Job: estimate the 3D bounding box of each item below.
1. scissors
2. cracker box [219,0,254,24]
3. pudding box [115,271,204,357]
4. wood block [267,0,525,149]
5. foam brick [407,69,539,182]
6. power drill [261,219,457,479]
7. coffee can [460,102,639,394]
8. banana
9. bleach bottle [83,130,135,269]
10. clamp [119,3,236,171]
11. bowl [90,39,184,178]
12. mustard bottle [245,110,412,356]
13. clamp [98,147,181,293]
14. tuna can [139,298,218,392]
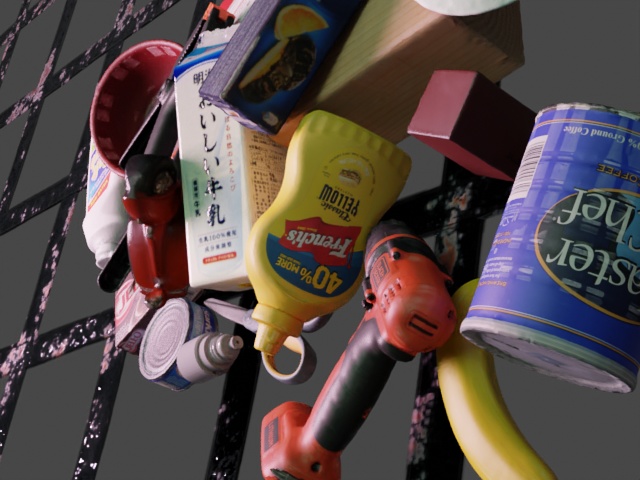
[{"bbox_3d":[-0.044,0.058,0.937,0.096,0.016,0.202,-57,33,6],"label":"scissors"},{"bbox_3d":[-0.024,-0.212,1.056,0.164,0.072,0.214,-45,35,25],"label":"cracker box"},{"bbox_3d":[-0.166,0.051,1.090,0.114,0.039,0.090,-45,34,24],"label":"pudding box"},{"bbox_3d":[0.057,-0.145,0.876,0.207,0.090,0.090,-30,45,40],"label":"wood block"},{"bbox_3d":[0.112,-0.082,0.764,0.051,0.078,0.053,20,83,56],"label":"foam brick"},{"bbox_3d":[0.024,0.081,0.763,0.188,0.057,0.184,-60,10,14],"label":"power drill"},{"bbox_3d":[0.153,0.006,0.620,0.103,0.102,0.140,6,71,56],"label":"coffee can"},{"bbox_3d":[0.108,0.095,0.678,0.070,0.037,0.198,-40,39,35],"label":"banana"},{"bbox_3d":[-0.234,-0.080,1.262,0.103,0.068,0.251,-33,45,38],"label":"bleach bottle"},{"bbox_3d":[-0.150,-0.142,1.093,0.210,0.036,0.165,-64,21,-1],"label":"clamp"},{"bbox_3d":[-0.180,-0.141,1.202,0.162,0.055,0.162,-6,78,28],"label":"bowl"},{"bbox_3d":[-0.005,0.001,0.844,0.191,0.096,0.058,-66,15,-8],"label":"mustard bottle"},{"bbox_3d":[-0.166,-0.030,1.082,0.120,0.039,0.171,-25,36,58],"label":"clamp"},{"bbox_3d":[-0.136,0.099,1.019,0.086,0.033,0.086,-34,42,37],"label":"tuna can"}]
